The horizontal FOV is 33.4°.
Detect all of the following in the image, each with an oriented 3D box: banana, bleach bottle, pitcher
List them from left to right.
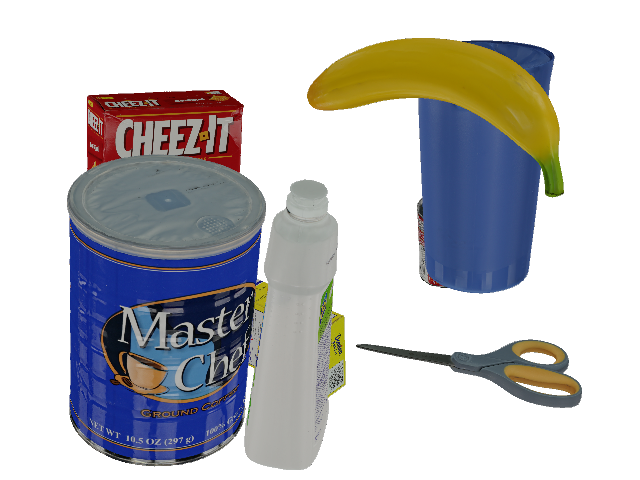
[{"bbox_3d":[-0.019,0.062,0.858,0.068,0.251,0.102,9,33,4],"label":"bleach bottle"},{"bbox_3d":[0.070,-0.090,0.651,0.198,0.069,0.037,26,7,38],"label":"banana"},{"bbox_3d":[0.166,-0.079,1.086,0.149,0.243,0.145,-10,25,-19],"label":"pitcher"}]

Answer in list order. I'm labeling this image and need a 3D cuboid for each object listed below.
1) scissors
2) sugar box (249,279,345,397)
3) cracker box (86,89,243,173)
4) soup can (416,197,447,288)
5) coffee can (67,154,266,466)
[{"bbox_3d":[0.142,0.104,0.977,0.202,0.016,0.096,17,30,16],"label":"scissors"},{"bbox_3d":[-0.054,0.096,1.147,0.176,0.093,0.048,23,38,35],"label":"sugar box"},{"bbox_3d":[-0.176,-0.056,1.202,0.163,0.214,0.072,-7,25,-28],"label":"cracker box"},{"bbox_3d":[0.154,0.000,1.325,0.068,0.102,0.068,-3,35,2],"label":"soup can"},{"bbox_3d":[-0.087,0.037,0.589,0.102,0.140,0.103,5,30,-3],"label":"coffee can"}]
